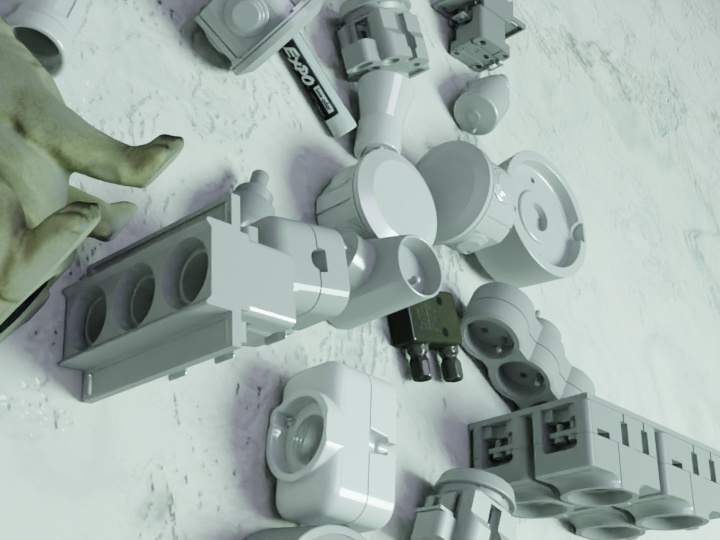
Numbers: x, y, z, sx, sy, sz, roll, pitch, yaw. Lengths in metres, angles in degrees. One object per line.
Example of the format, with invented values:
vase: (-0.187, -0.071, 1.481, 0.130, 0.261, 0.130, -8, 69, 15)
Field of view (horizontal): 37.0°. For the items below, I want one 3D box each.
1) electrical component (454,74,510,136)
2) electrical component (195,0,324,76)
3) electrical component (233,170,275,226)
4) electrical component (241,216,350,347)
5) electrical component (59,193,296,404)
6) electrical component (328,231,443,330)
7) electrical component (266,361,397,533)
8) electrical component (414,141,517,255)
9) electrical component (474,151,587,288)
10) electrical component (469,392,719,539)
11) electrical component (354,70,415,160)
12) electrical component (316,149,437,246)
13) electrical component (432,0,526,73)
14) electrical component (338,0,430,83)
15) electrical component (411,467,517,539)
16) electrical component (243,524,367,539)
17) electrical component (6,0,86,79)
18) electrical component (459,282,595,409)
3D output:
electrical component: (0.110, -0.147, 0.927, 0.040, 0.040, 0.078, 54, 41, -15)
electrical component: (-0.066, -0.171, 0.715, 0.051, 0.080, 0.080, 48, 43, -13)
electrical component: (-0.070, -0.038, 0.682, 0.035, 0.035, 0.061, 39, 45, -29)
electrical component: (-0.061, 0.008, 0.623, 0.059, 0.095, 0.053, 11, 65, -45)
electrical component: (-0.094, 0.020, 0.560, 0.063, 0.121, 0.078, 20, 59, -44)
electrical component: (0.000, 0.000, 0.708, 0.079, 0.077, 0.044, 35, 49, -32)
electrical component: (-0.017, 0.107, 0.656, 0.059, 0.054, 0.095, 26, 54, -38)
electrical component: (0.076, -0.053, 0.816, 0.051, 0.080, 0.080, 23, 56, -46)
electrical component: (0.129, -0.037, 0.880, 0.108, 0.060, 0.108, 23, 56, -40)
electrical component: (0.183, 0.156, 0.813, 0.186, 0.105, 0.060, 25, 55, -39)
electrical component: (0.016, -0.111, 0.807, 0.044, 0.044, 0.065, 29, 57, -36)
electrical component: (0.013, -0.041, 0.761, 0.080, 0.051, 0.080, 23, 56, -40)
electrical component: (0.106, -0.214, 0.954, 0.081, 0.042, 0.063, 23, 58, -39)
electrical component: (0.016, -0.180, 0.827, 0.078, 0.058, 0.057, -5, 79, -49)
electrical component: (0.073, 0.170, 0.723, 0.078, 0.058, 0.057, 41, 49, -28)
electrical component: (-0.023, 0.195, 0.603, 0.108, 0.060, 0.108, 23, 56, -40)
electrical component: (-0.178, -0.136, 0.607, 0.040, 0.040, 0.046, 39, 41, -29)
electrical component: (0.136, 0.062, 0.847, 0.138, 0.052, 0.073, 51, 42, -18)
